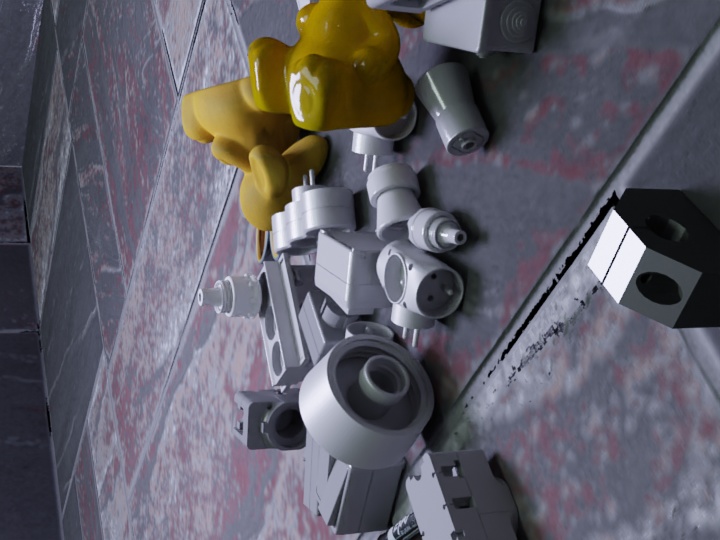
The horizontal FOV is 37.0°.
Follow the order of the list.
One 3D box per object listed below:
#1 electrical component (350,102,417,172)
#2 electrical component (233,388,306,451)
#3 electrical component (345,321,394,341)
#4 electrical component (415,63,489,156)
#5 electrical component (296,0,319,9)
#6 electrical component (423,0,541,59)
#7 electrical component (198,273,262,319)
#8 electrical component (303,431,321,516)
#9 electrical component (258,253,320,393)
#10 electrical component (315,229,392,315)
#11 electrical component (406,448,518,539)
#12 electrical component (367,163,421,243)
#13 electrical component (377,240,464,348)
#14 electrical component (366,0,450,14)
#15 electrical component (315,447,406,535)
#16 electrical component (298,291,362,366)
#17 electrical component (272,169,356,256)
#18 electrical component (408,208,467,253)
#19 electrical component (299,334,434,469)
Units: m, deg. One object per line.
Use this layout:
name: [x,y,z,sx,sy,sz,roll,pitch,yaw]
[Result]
electrical component: [0.013,-0.124,0.957,0.077,0.043,0.079,-146,59,-62]
electrical component: [-0.079,0.154,1.111,0.056,0.089,0.050,-160,71,-65]
electrical component: [0.004,0.092,0.981,0.043,0.043,0.081,-137,51,-58]
electrical component: [0.073,-0.121,0.827,0.044,0.044,0.065,-58,44,50]
electrical component: [-0.030,-0.287,1.035,0.089,0.056,0.050,124,139,-52]
electrical component: [0.091,-0.203,0.775,0.100,0.048,0.099,-144,57,-61]
electrical component: [-0.135,0.027,1.109,0.048,0.062,0.048,179,90,-66]
electrical component: [-0.033,0.189,1.060,0.076,0.047,0.083,-162,74,-65]
electrical component: [-0.065,0.054,1.111,0.078,0.063,0.121,124,139,-52]
electrical component: [0.000,0.000,0.965,0.096,0.062,0.061,-148,60,-62]
electrical component: [0.079,0.183,0.798,0.050,0.056,0.089,117,144,-45]
electrical component: [0.031,-0.057,0.915,0.045,0.045,0.055,128,137,-54]
electrical component: [0.046,0.024,0.885,0.077,0.044,0.079,-141,55,-60]
electrical component: [0.035,-0.235,0.775,0.056,0.050,0.089,180,89,-65]
electrical component: [-0.006,0.196,0.983,0.061,0.061,0.096,-127,43,-53]
electrical component: [-0.020,0.044,1.029,0.076,0.047,0.065,114,146,-43]
electrical component: [-0.050,-0.064,1.087,0.138,0.052,0.073,154,114,-64]
electrical component: [0.064,-0.030,0.855,0.061,0.035,0.035,21,110,62]
electrical component: [0.010,0.104,0.895,0.060,0.108,0.108,-55,41,43]
